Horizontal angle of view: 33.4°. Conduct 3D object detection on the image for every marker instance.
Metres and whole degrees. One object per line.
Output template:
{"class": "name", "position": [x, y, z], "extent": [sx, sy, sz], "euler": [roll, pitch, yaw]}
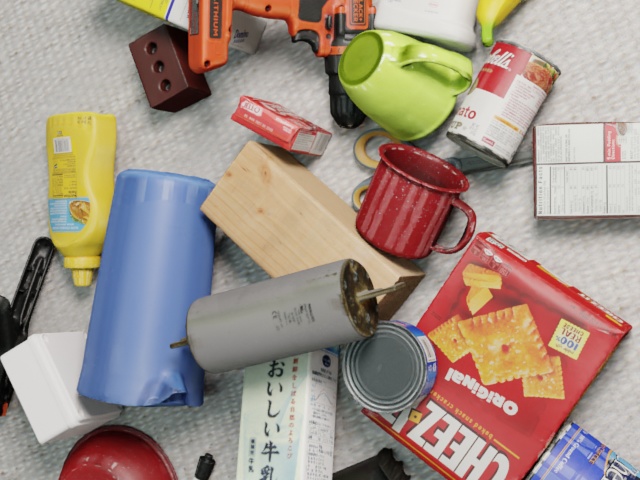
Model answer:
{"class": "marker", "position": [-0.140, 0.288, 1.163], "extent": [0.020, 0.020, 0.121], "euler": [23, 98, 21]}

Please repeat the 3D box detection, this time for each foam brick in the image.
{"class": "foam brick", "position": [-0.162, -0.184, 1.153], "extent": [0.053, 0.051, 0.078], "euler": [-25, 81, 21]}

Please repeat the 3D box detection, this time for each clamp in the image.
{"class": "clamp", "position": [-0.349, 0.105, 1.209], "extent": [0.036, 0.164, 0.210], "euler": [18, 120, -1]}

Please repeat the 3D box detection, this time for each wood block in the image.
{"class": "wood block", "position": [-0.008, 0.002, 1.069], "extent": [0.206, 0.090, 0.090], "euler": [42, 105, 16]}

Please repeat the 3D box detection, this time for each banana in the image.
{"class": "banana", "position": [0.216, -0.256, 0.995], "extent": [0.198, 0.037, 0.070], "euler": [-39, 58, 5]}

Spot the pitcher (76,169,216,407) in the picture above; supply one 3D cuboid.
{"class": "pitcher", "position": [-0.181, 0.051, 1.130], "extent": [0.149, 0.145, 0.243], "euler": [7, 89, 10]}

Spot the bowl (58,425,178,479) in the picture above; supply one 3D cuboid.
{"class": "bowl", "position": [-0.237, 0.290, 1.184], "extent": [0.162, 0.055, 0.162], "euler": [0, 90, 22]}

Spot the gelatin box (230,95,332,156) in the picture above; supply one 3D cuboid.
{"class": "gelatin box", "position": [-0.038, -0.116, 1.081], "extent": [0.073, 0.089, 0.030], "euler": [31, 102, 19]}

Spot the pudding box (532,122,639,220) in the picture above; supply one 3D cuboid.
{"class": "pudding box", "position": [0.254, -0.064, 0.985], "extent": [0.114, 0.039, 0.090], "euler": [0, 91, 18]}

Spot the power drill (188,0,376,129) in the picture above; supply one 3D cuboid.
{"class": "power drill", "position": [-0.034, -0.201, 1.048], "extent": [0.187, 0.057, 0.184], "euler": [-3, 97, -22]}

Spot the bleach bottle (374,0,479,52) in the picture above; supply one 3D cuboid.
{"class": "bleach bottle", "position": [0.127, -0.315, 1.029], "extent": [0.103, 0.068, 0.251], "euler": [14, 93, 19]}

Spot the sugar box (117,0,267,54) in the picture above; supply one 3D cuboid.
{"class": "sugar box", "position": [-0.153, -0.250, 1.127], "extent": [0.176, 0.093, 0.048], "euler": [29, 101, 20]}

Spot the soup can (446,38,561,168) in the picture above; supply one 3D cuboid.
{"class": "soup can", "position": [0.171, -0.127, 0.999], "extent": [0.068, 0.068, 0.102], "euler": [30, 92, 19]}

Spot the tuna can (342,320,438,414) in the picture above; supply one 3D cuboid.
{"class": "tuna can", "position": [0.066, 0.118, 0.996], "extent": [0.086, 0.033, 0.086], "euler": [-1, 88, 27]}

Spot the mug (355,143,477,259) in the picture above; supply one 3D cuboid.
{"class": "mug", "position": [0.094, -0.029, 1.014], "extent": [0.117, 0.093, 0.082], "euler": [31, 115, 18]}

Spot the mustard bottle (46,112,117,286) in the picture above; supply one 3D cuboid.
{"class": "mustard bottle", "position": [-0.266, -0.044, 1.190], "extent": [0.096, 0.058, 0.191], "euler": [0, 91, 41]}

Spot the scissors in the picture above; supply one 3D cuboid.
{"class": "scissors", "position": [0.116, -0.088, 1.057], "extent": [0.202, 0.016, 0.096], "euler": [-23, 84, 21]}

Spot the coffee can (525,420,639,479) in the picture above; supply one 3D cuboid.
{"class": "coffee can", "position": [0.254, 0.245, 0.956], "extent": [0.140, 0.102, 0.103], "euler": [36, 103, 18]}

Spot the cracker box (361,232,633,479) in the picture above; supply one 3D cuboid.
{"class": "cracker box", "position": [0.164, 0.123, 1.009], "extent": [0.164, 0.072, 0.214], "euler": [36, 104, 19]}
